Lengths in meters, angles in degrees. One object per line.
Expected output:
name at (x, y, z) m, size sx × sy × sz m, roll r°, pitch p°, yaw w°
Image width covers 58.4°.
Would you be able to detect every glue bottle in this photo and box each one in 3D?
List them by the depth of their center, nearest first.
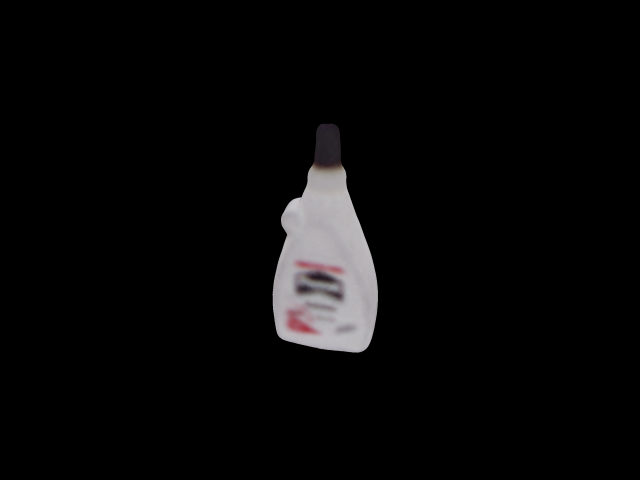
glue bottle at (0.004, 0.001, 0.400) m, size 0.078 × 0.173 × 0.037 m, roll 5°, pitch 32°, yaw 9°
